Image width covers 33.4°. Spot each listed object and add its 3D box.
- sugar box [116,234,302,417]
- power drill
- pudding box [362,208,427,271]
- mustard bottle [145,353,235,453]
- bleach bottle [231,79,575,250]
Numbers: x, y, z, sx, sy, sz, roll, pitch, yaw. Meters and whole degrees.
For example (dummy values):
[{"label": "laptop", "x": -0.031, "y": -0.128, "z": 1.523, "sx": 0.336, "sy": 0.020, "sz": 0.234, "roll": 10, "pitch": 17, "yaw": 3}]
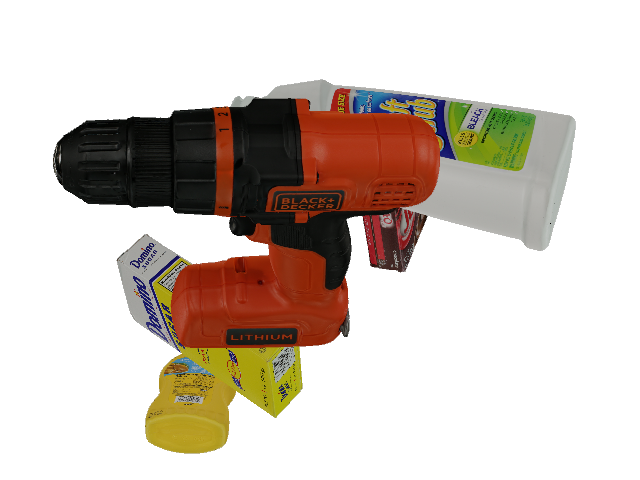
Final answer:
[{"label": "sugar box", "x": -0.098, "y": 0.074, "z": 0.935, "sx": 0.176, "sy": 0.093, "sz": 0.048, "roll": 28, "pitch": 56, "yaw": 24}, {"label": "power drill", "x": -0.042, "y": -0.003, "z": 0.569, "sx": 0.184, "sy": 0.057, "sz": 0.188, "roll": 0, "pitch": -29, "yaw": -8}, {"label": "pudding box", "x": 0.072, "y": -0.042, "z": 0.969, "sx": 0.039, "sy": 0.090, "sz": 0.113, "roll": 8, "pitch": 47, "yaw": 18}, {"label": "mustard bottle", "x": -0.153, "y": 0.183, "z": 1.312, "sx": 0.096, "sy": 0.058, "sz": 0.191, "roll": 2, "pitch": 25, "yaw": 1}, {"label": "bleach bottle", "x": 0.050, "y": -0.066, "z": 0.775, "sx": 0.251, "sy": 0.068, "sz": 0.102, "roll": 12, "pitch": 47, "yaw": 16}]
